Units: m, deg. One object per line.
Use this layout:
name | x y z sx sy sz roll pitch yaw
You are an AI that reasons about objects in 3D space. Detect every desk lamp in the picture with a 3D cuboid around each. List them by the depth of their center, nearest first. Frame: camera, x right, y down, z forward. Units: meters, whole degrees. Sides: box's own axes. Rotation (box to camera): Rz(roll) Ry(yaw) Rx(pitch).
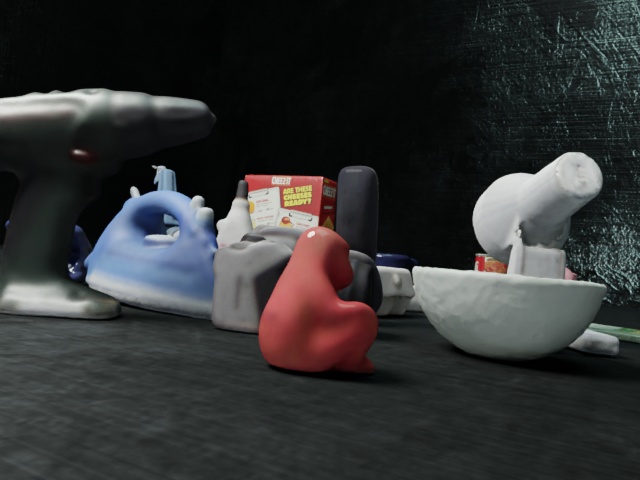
desk lamp | 0.263 0.013 0.675 0.118 0.213 0.203 6 -2 -5

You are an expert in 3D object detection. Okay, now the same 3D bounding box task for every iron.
iron | -0.173 0.006 0.662 0.119 0.141 0.257 7 -3 -44

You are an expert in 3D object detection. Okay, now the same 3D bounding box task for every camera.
camera | -0.019 0.038 0.560 0.136 0.101 0.143 5 -2 12

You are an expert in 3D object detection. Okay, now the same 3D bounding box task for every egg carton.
egg carton | 0.066 0.071 0.822 0.107 0.069 0.151 4 -2 36

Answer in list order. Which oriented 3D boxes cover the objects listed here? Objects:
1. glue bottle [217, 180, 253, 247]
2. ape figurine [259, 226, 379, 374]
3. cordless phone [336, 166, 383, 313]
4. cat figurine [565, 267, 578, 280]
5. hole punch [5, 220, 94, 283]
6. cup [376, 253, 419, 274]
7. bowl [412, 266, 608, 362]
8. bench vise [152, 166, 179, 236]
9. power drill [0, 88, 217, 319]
glue bottle | -0.119 0.000 0.818 0.078 0.173 0.037 5 -2 14
ape figurine | 0.000 0.037 0.373 0.076 0.092 0.077 6 -2 -20
cordless phone | 0.006 0.002 0.697 0.147 0.185 0.094 5 -2 21
cat figurine | 0.383 0.083 0.990 0.127 0.118 0.067 5 -2 8
hole punch | -0.384 0.016 0.815 0.108 0.091 0.101 6 -2 -5
cup | 0.135 0.075 1.104 0.118 0.095 0.091 6 -2 -23
bowl | 0.163 0.067 0.512 0.167 0.075 0.167 6 -2 0
bench vise | -0.271 -0.030 1.051 0.206 0.220 0.122 4 -2 39
power drill | -0.219 -0.037 0.518 0.230 0.208 0.075 6 -2 -13
